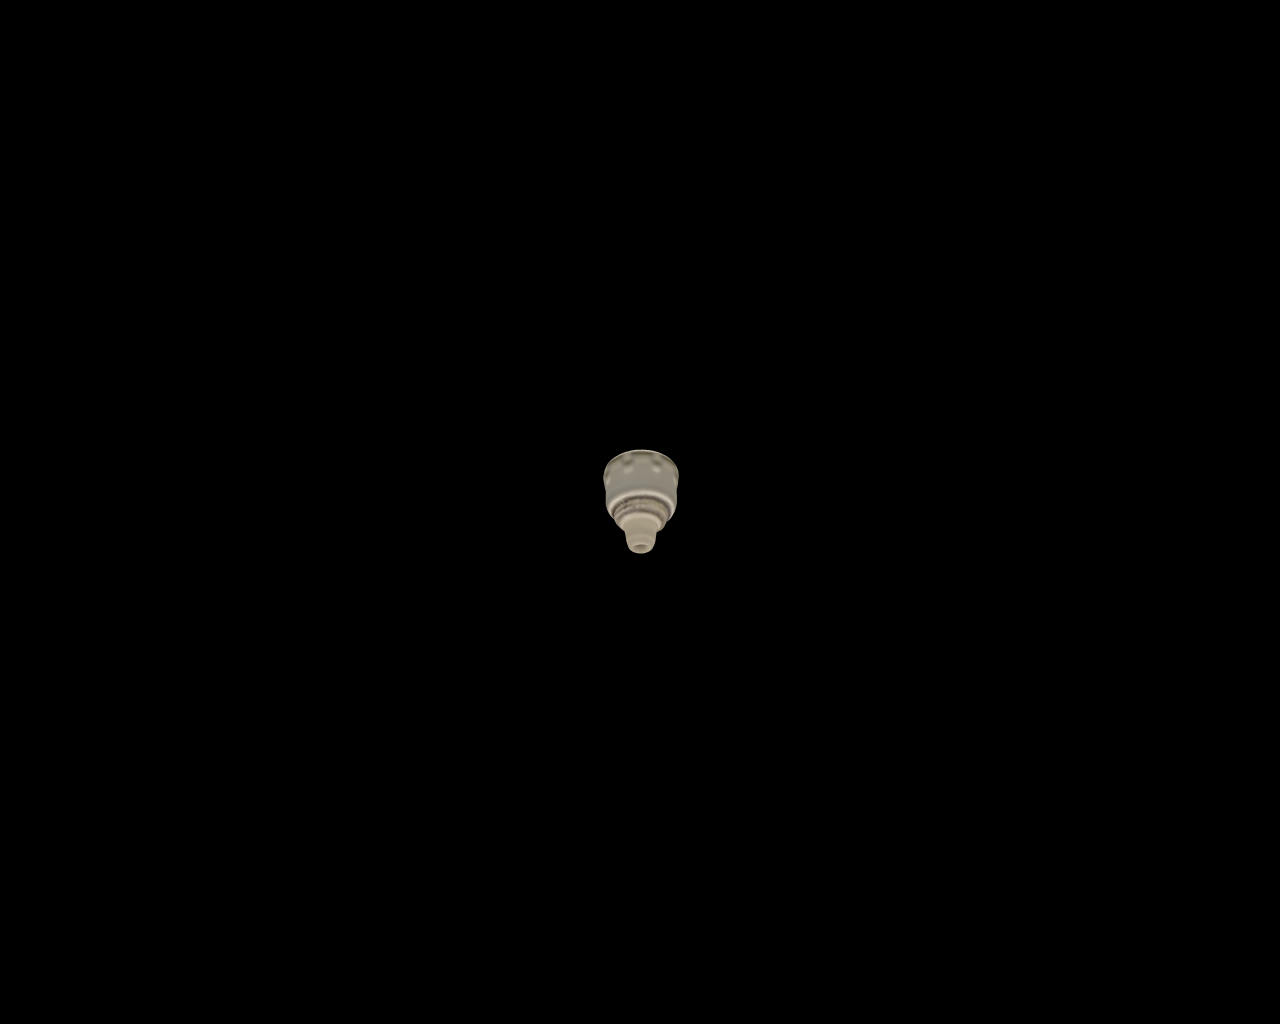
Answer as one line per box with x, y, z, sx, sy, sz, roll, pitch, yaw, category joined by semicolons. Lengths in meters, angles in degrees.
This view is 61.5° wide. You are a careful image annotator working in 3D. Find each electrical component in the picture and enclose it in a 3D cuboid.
0.001;-0.003;0.650;0.048;0.062;0.048;0;-36;0;electrical component
